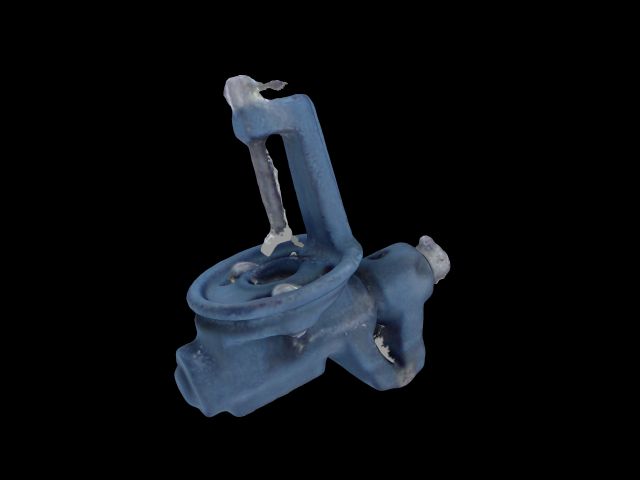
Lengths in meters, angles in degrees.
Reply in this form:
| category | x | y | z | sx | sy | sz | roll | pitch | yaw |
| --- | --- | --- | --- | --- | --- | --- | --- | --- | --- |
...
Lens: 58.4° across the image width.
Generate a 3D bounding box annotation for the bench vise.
| category | x | y | z | sx | sy | sz | roll | pitch | yaw |
| --- | --- | --- | --- | --- | --- | --- | --- | --- | --- |
| bench vise | -0.005 | 0.000 | 0.408 | 0.121 | 0.220 | 0.208 | 9 | 14 | 43 |
